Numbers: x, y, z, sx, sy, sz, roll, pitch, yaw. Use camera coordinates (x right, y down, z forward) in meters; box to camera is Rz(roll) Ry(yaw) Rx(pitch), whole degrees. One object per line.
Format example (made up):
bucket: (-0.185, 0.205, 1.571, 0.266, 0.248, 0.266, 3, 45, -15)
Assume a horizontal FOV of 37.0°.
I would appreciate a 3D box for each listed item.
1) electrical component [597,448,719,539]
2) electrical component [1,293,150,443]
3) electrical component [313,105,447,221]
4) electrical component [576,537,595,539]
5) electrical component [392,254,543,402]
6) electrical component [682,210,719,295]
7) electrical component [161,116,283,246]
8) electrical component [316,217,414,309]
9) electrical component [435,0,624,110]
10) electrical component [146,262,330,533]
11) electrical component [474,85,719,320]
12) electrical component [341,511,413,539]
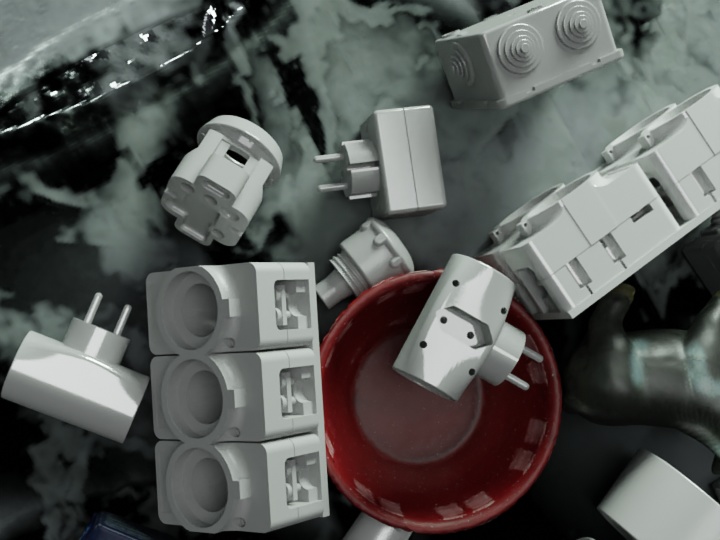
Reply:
electrical component: (0.200, 0.172, 0.682, 0.108, 0.108, 0.060, 43, 87, -6)
electrical component: (-0.164, 0.054, 0.650, 0.077, 0.044, 0.079, 23, 83, -9)
electrical component: (0.009, -0.065, 0.688, 0.077, 0.047, 0.065, -8, 88, -12)
electrical component: (0.131, 0.217, 0.672, 0.099, 0.099, 0.064, -42, 88, -10)
electrical component: (0.071, 0.043, 0.638, 0.079, 0.043, 0.077, 30, 82, -8)
electrical component: (0.271, -0.006, 0.727, 0.062, 0.061, 0.096, -36, 93, -11)
electrical component: (-0.083, -0.057, 0.660, 0.058, 0.078, 0.057, 31, 61, -7)
electrical component: (0.000, 0.000, 0.685, 0.062, 0.048, 0.048, -36, 94, -3)
electrical component: (0.104, -0.141, 0.685, 0.100, 0.100, 0.048, -24, 104, -11)
electrical component: (-0.076, 0.073, 0.634, 0.062, 0.089, 0.150, 0, 86, -53)
electrical component: (0.171, -0.046, 0.688, 0.186, 0.105, 0.060, -35, 93, -11)
electrical component: (0.008, 0.173, 0.679, 0.040, 0.040, 0.046, 36, 76, -7)
